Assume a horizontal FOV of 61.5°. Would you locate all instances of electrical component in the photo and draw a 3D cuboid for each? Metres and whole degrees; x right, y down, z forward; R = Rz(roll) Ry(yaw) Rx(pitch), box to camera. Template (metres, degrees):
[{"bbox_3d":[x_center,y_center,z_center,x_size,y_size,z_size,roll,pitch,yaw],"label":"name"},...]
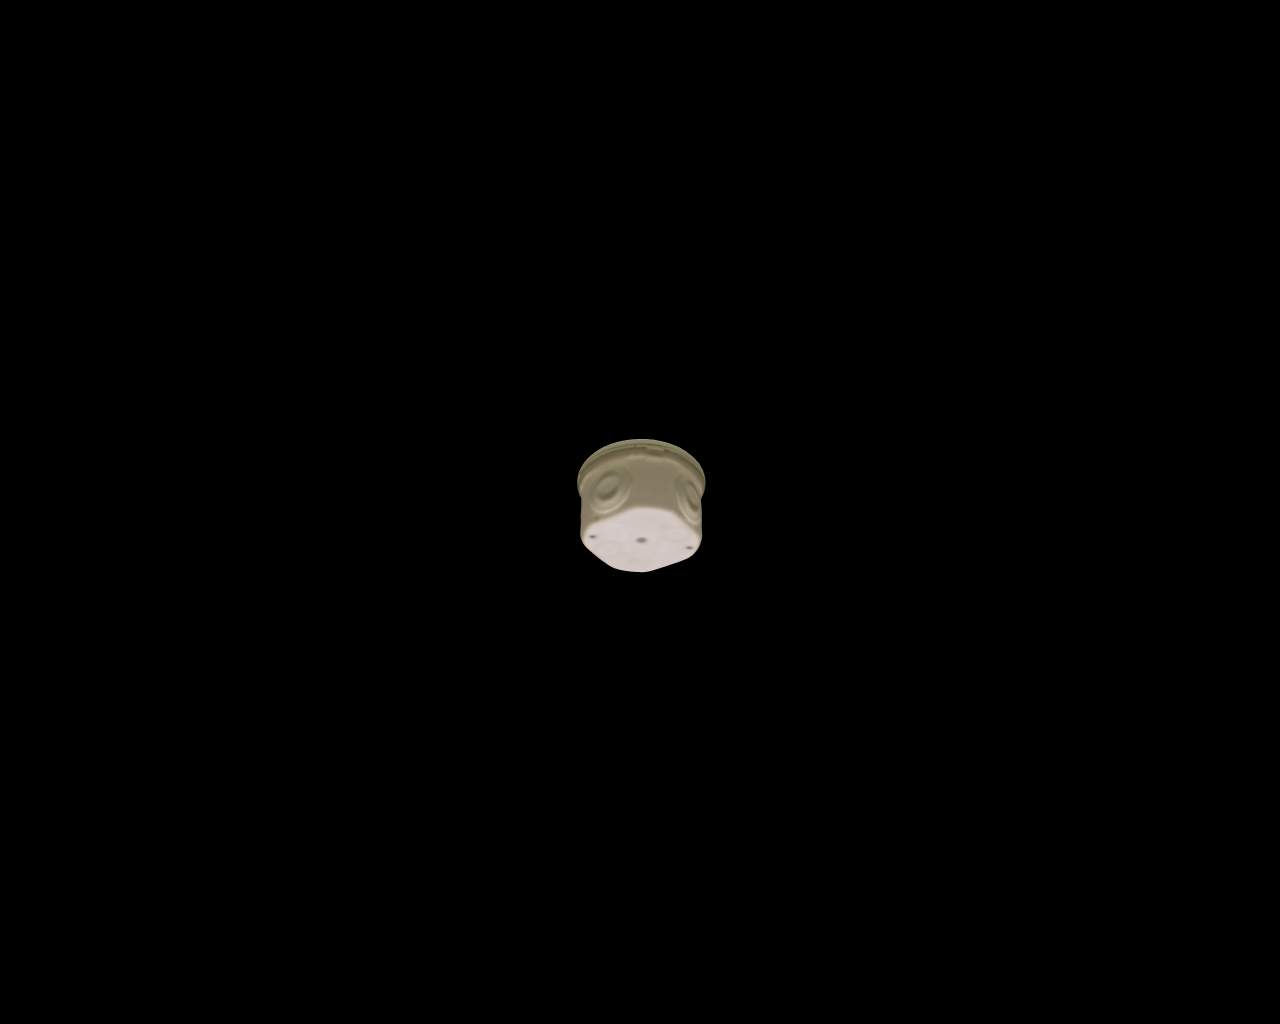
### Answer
[{"bbox_3d":[0.001,-0.003,0.650,0.080,0.051,0.080,0,-36,0],"label":"electrical component"}]
